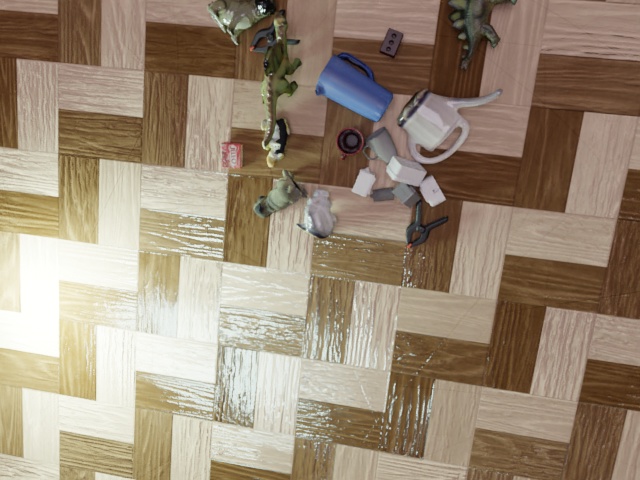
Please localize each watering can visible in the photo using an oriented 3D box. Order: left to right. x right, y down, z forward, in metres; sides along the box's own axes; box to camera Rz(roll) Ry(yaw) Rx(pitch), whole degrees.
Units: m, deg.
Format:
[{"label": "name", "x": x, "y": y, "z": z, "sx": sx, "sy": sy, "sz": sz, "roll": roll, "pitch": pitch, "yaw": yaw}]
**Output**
[{"label": "watering can", "x": 0.394, "y": -0.403, "z": 1.656, "sx": 0.224, "sy": 0.106, "sz": 0.341, "roll": 40, "pitch": 121, "yaw": -2}]

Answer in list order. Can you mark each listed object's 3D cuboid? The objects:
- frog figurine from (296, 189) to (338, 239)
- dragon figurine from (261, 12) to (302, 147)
[{"label": "frog figurine", "x": 0.005, "y": -0.090, "z": 1.785, "sx": 0.136, "sy": 0.124, "sz": 0.159, "roll": 25, "pitch": 96, "yaw": -31}, {"label": "dragon figurine", "x": -0.152, "y": -0.521, "z": 1.639, "sx": 0.122, "sy": 0.241, "sz": 0.413, "roll": 8, "pitch": 82, "yaw": 10}]
